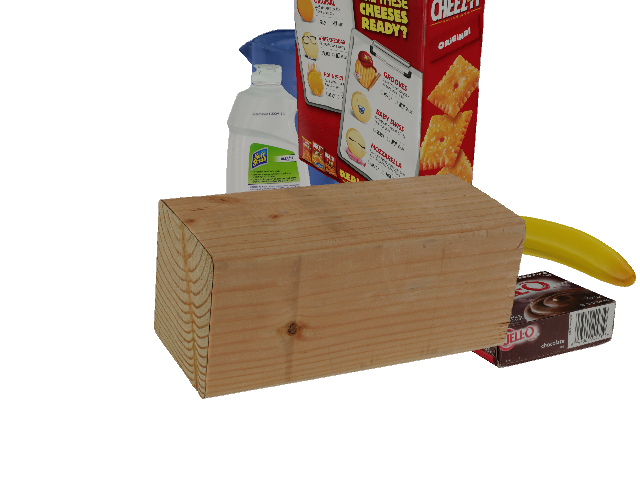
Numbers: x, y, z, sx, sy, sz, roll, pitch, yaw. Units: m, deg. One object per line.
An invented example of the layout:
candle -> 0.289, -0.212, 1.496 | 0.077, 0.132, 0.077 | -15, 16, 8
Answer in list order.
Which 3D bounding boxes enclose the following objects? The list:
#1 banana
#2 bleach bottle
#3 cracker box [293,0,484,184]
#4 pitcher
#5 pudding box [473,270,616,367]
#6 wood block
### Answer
banana -> 0.210, 0.007, 1.039 | 0.198, 0.037, 0.069 | 9, 47, 23
bleach bottle -> -0.050, -0.060, 1.138 | 0.102, 0.251, 0.068 | -6, 16, -24
cracker box -> 0.053, -0.138, 0.880 | 0.072, 0.214, 0.164 | -24, 40, -31
pitcher -> -0.015, -0.131, 1.318 | 0.144, 0.243, 0.149 | -10, 27, -29
pudding box -> 0.160, 0.060, 0.843 | 0.113, 0.039, 0.090 | -7, 18, -25
wood block -> 0.012, 0.022, 0.655 | 0.205, 0.091, 0.090 | -6, 27, -26
